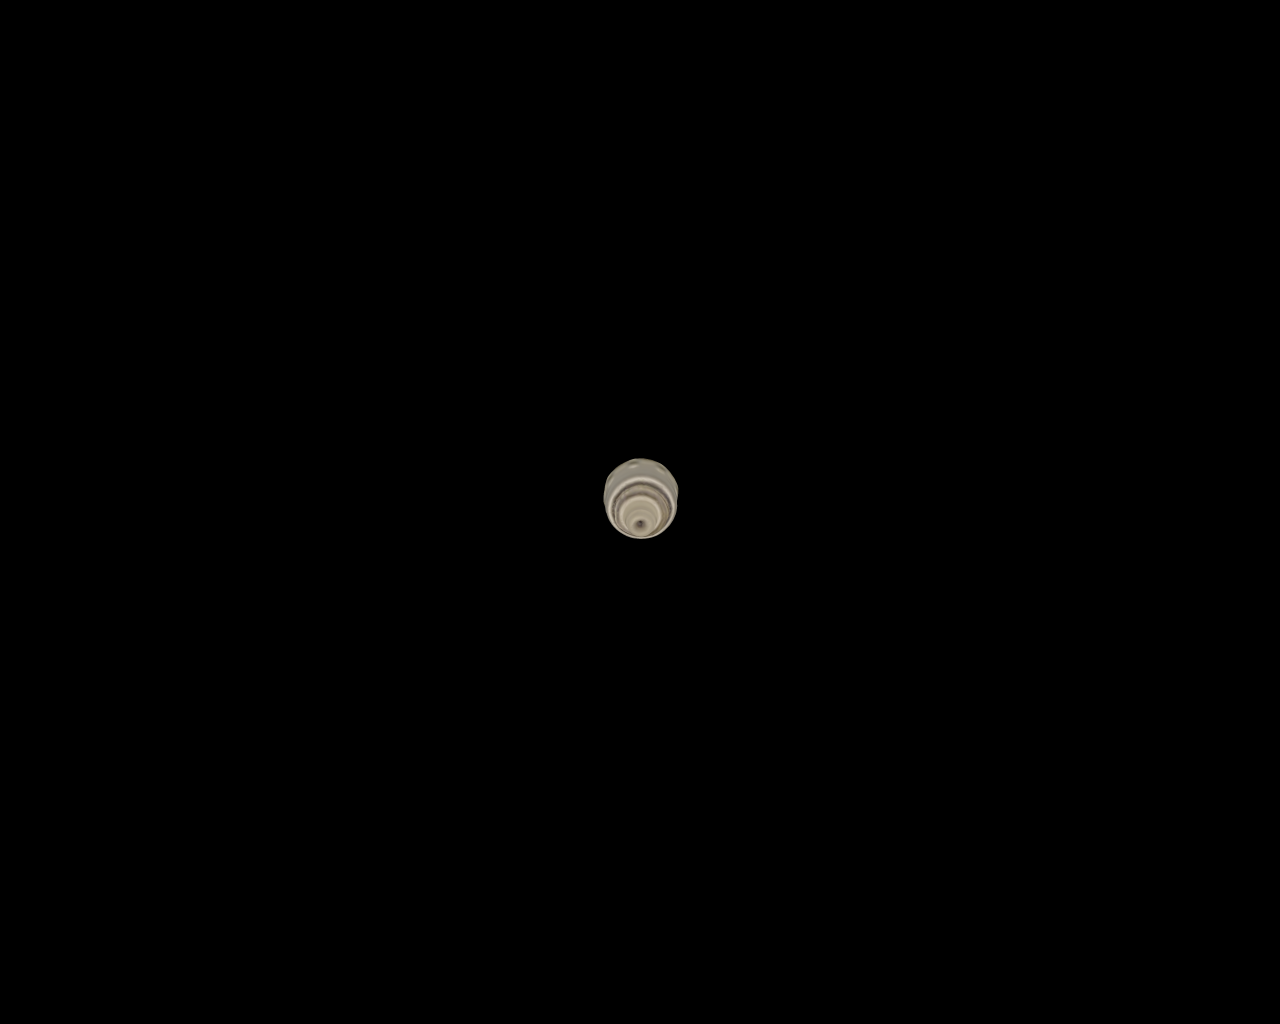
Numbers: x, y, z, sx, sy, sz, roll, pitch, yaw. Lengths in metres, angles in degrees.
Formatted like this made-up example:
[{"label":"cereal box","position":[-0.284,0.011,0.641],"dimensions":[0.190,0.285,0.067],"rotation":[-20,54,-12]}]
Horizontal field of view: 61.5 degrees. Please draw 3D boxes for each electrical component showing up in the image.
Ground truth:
[{"label":"electrical component","position":[0.001,-0.003,0.650],"dimensions":[0.048,0.048,0.062],"rotation":[0,21,0]}]
